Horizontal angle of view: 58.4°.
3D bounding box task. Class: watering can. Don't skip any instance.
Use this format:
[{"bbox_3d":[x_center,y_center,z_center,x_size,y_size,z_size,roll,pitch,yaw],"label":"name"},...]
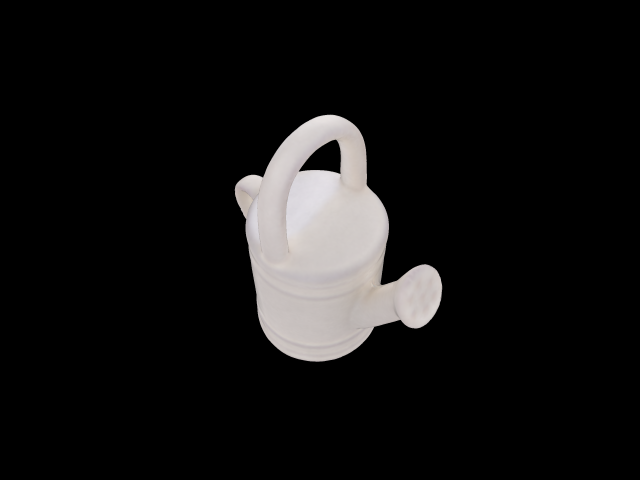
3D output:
[{"bbox_3d":[0.005,0.000,0.401,0.172,0.194,0.101,17,54,13],"label":"watering can"}]
